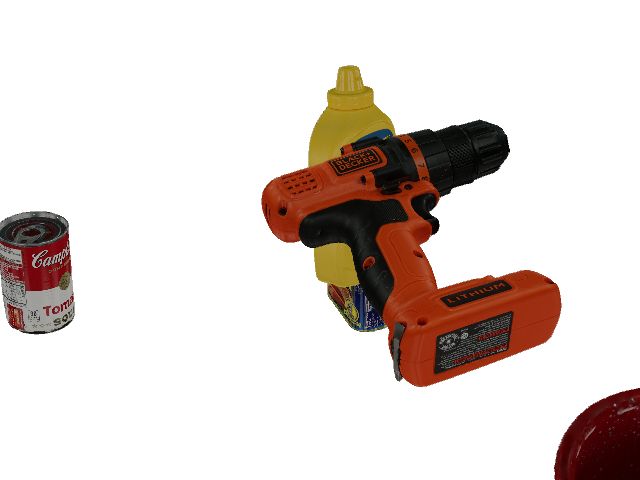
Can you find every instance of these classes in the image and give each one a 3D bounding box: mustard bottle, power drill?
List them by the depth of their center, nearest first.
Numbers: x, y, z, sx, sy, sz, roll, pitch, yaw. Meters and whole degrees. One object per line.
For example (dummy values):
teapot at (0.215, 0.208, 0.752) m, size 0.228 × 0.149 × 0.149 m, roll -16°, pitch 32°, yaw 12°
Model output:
power drill at (0.075, -0.002, 0.694) m, size 0.184 × 0.057 × 0.188 m, roll -19°, pitch 44°, yaw -14°
mustard bottle at (0.031, -0.061, 0.959) m, size 0.058 × 0.192 × 0.096 m, roll 15°, pitch 28°, yaw 42°

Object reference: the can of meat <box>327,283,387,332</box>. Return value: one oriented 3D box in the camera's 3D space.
can of meat at (0.045, 0.044, 1.224) m, size 0.057 × 0.084 × 0.102 m, roll -14°, pitch 37°, yaw -18°

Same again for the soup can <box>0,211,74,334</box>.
soup can at (-0.277, 0.032, 1.041) m, size 0.068 × 0.102 × 0.068 m, roll 2°, pitch 28°, yaw -1°

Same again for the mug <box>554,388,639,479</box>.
mug at (0.135, 0.112, 0.366) m, size 0.117 × 0.081 × 0.093 m, roll 5°, pitch 37°, yaw 8°
